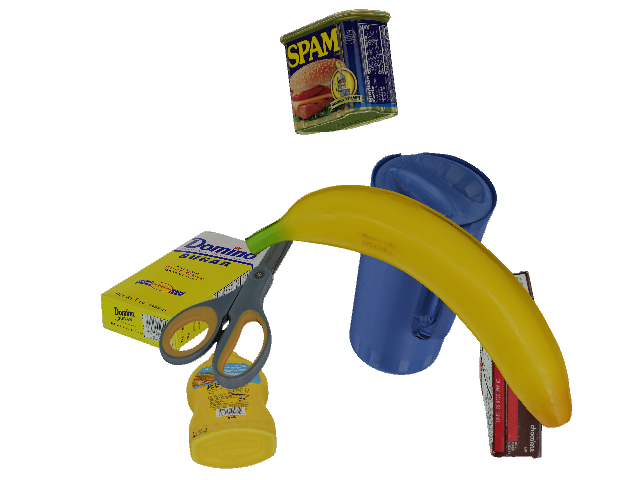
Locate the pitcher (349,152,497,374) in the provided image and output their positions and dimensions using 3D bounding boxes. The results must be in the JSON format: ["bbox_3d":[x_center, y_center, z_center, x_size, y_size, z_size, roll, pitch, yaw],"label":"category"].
[{"bbox_3d":[0.104,0.038,1.171,0.145,0.243,0.149,25,41,18],"label":"pitcher"}]

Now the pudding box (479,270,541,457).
[{"bbox_3d":[0.135,0.085,0.757,0.039,0.090,0.113,-1,25,4],"label":"pudding box"}]

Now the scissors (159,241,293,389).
[{"bbox_3d":[-0.069,0.037,0.856,0.096,0.016,0.201,0,43,9],"label":"scissors"}]

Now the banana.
[{"bbox_3d":[0.060,0.022,0.574,0.198,0.070,0.037,31,14,8],"label":"banana"}]

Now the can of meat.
[{"bbox_3d":[0.016,-0.138,0.893,0.057,0.084,0.102,-5,-2,-39],"label":"can of meat"}]

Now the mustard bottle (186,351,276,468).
[{"bbox_3d":[-0.108,0.185,1.248,0.096,0.058,0.191,-5,29,-6],"label":"mustard bottle"}]

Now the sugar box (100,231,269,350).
[{"bbox_3d":[-0.133,0.047,1.097,0.093,0.048,0.176,16,32,26],"label":"sugar box"}]
